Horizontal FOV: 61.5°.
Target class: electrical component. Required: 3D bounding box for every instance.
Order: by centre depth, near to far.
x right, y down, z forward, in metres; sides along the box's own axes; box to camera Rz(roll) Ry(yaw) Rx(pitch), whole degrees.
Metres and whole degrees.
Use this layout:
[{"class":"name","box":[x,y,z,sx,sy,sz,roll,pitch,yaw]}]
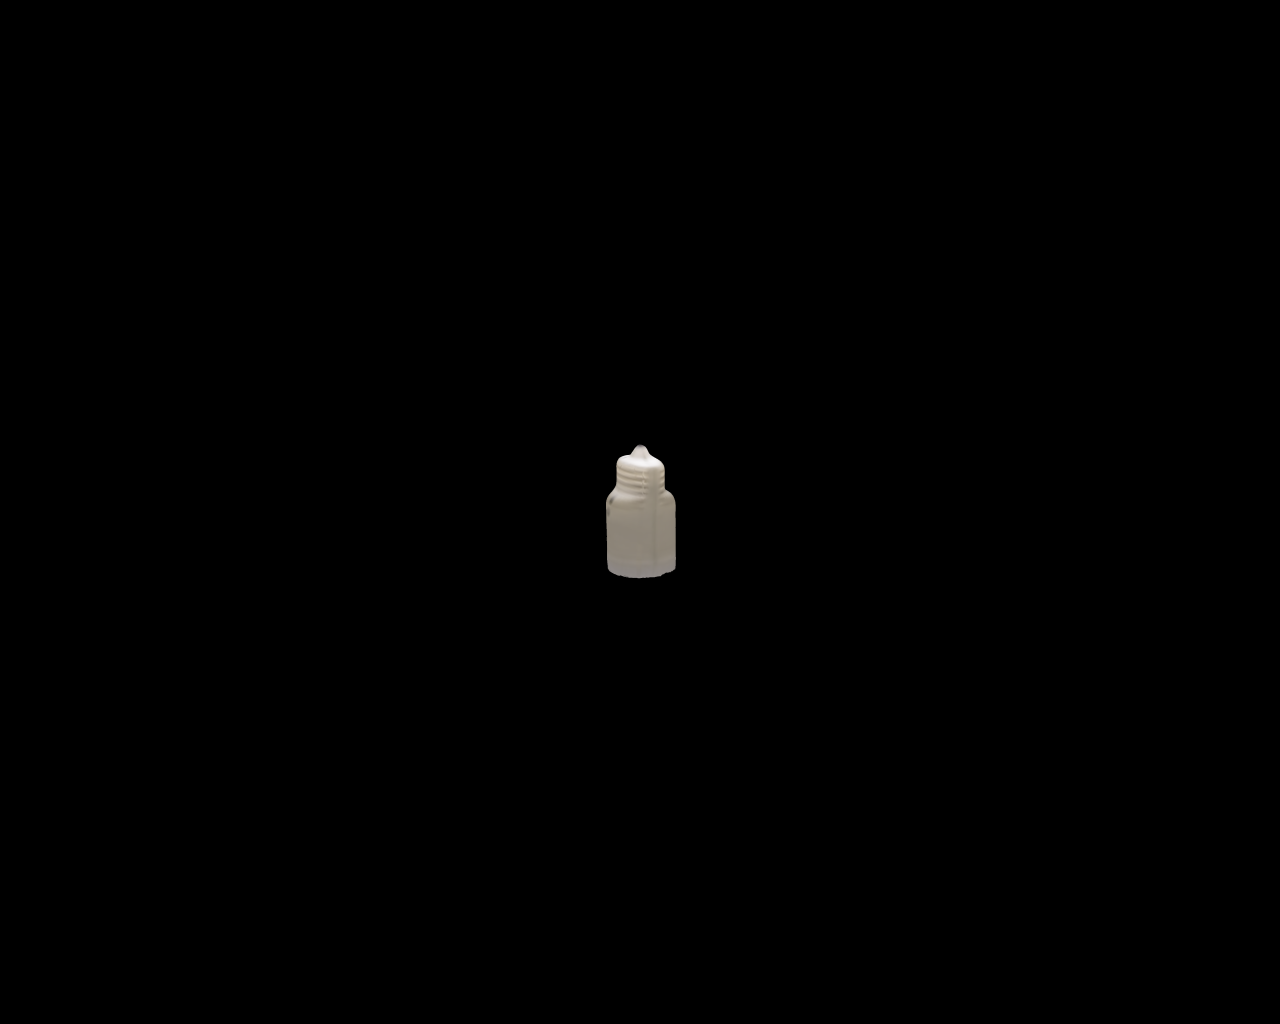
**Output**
[{"class":"electrical component","box":[0.001,-0.003,0.650,0.043,0.080,0.043,0,14,0]}]
